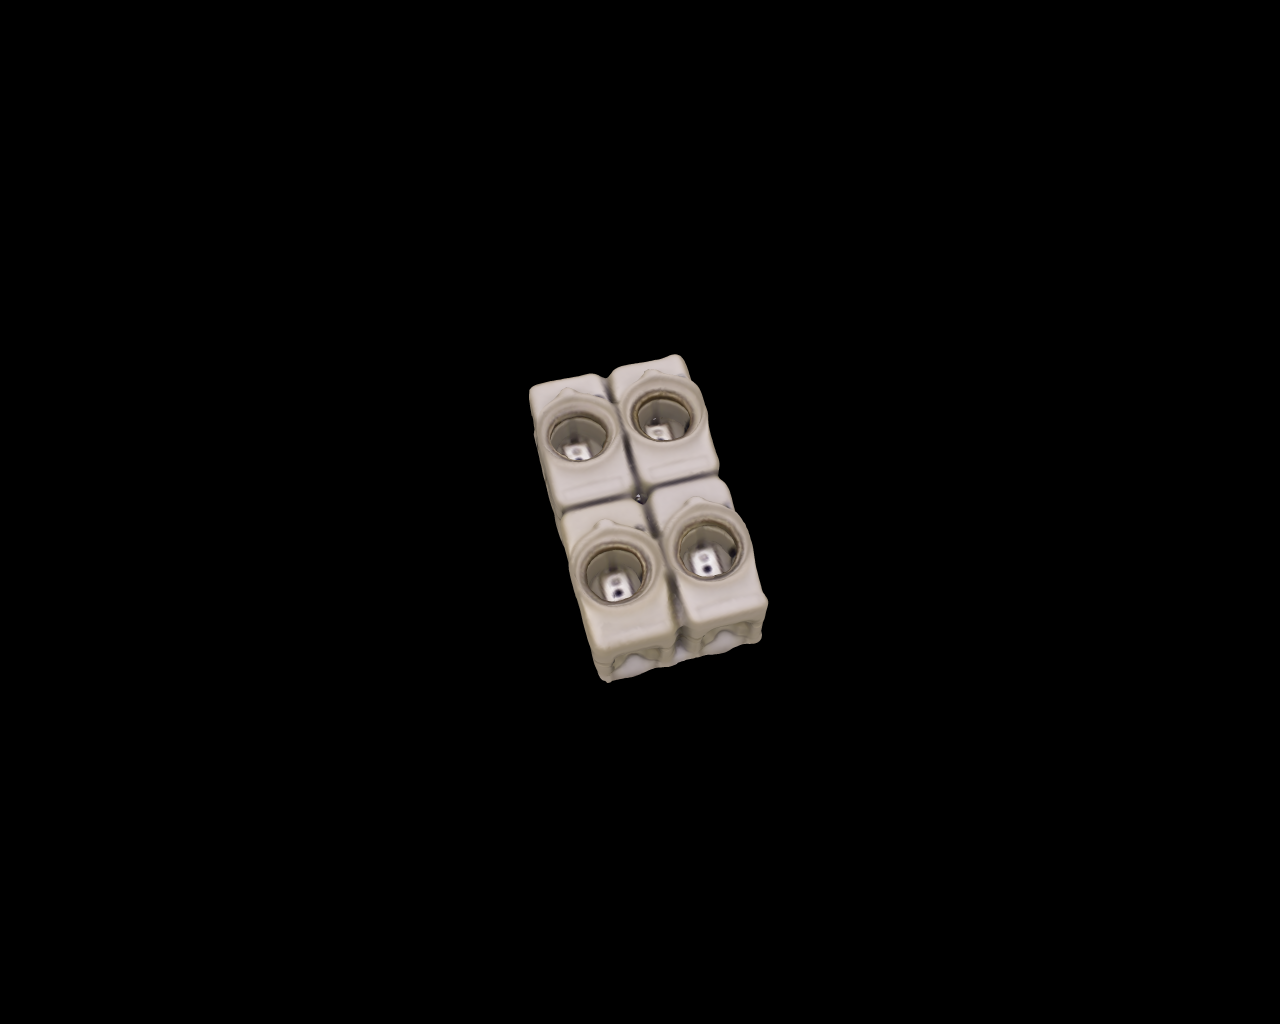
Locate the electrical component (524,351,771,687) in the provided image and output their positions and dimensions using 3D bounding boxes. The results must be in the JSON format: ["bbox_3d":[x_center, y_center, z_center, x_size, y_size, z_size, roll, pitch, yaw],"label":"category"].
[{"bbox_3d":[0.001,-0.003,0.650,0.105,0.186,0.060,-13,-28,-7],"label":"electrical component"}]
